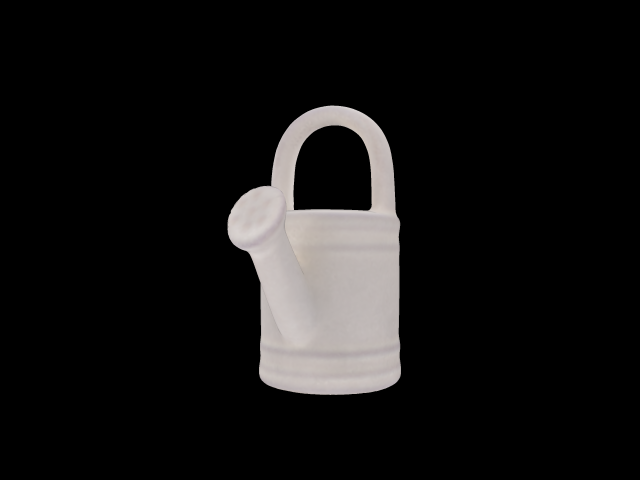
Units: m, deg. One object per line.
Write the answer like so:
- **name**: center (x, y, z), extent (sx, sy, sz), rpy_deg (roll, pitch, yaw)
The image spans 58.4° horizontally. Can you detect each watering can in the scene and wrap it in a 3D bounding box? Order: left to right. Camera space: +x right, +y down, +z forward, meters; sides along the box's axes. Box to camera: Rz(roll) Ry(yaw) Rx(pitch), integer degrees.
- **watering can**: center (0.006, 0.001, 0.399), extent (0.100, 0.194, 0.173), rpy_deg (0, 0, 8)
